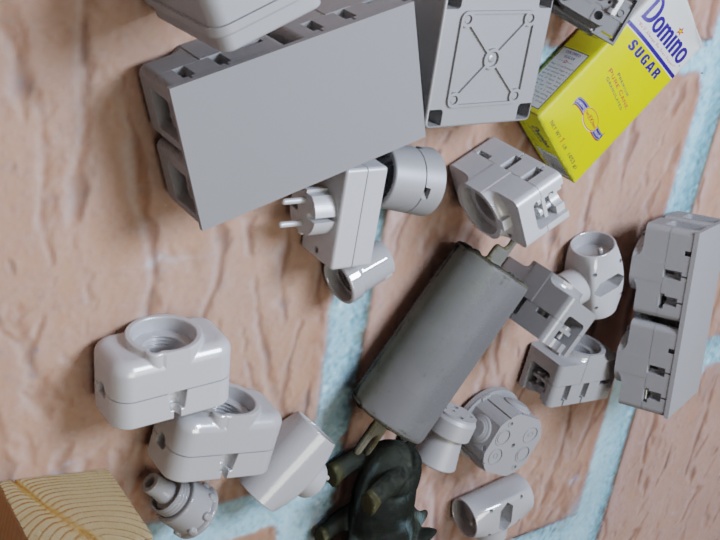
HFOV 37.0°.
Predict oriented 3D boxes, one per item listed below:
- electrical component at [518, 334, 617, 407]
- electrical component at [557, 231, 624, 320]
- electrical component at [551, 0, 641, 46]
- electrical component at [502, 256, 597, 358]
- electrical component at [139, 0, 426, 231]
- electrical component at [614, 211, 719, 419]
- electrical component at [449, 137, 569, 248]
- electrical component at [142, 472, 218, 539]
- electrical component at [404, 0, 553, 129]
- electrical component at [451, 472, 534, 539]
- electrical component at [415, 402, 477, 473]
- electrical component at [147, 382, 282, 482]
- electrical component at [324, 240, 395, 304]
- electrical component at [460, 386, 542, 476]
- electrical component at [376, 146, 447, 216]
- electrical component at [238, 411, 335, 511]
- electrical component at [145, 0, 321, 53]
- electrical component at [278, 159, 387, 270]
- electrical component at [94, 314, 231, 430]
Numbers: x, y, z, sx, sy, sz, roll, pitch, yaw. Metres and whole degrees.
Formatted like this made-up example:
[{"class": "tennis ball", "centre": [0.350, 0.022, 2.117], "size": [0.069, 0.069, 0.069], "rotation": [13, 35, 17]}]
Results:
[{"class": "electrical component", "centre": [0.214, 0.098, 1.087], "size": [0.089, 0.050, 0.055], "rotation": [-3, 118, -36]}, {"class": "electrical component", "centre": [0.213, 0.013, 1.041], "size": [0.079, 0.043, 0.077], "rotation": [-27, 129, -21]}, {"class": "electrical component", "centre": [0.180, -0.218, 0.854], "size": [0.081, 0.064, 0.042], "rotation": [29, 97, -2]}, {"class": "electrical component", "centre": [0.165, 0.030, 0.982], "size": [0.050, 0.089, 0.055], "rotation": [32, 94, -44]}, {"class": "electrical component", "centre": [-0.051, -0.118, 0.751], "size": [0.186, 0.060, 0.105], "rotation": [-25, 128, -23]}, {"class": "electrical component", "centre": [0.311, 0.040, 1.081], "size": [0.105, 0.060, 0.186], "rotation": [-17, 116, -56]}, {"class": "electrical component", "centre": [0.120, -0.063, 0.892], "size": [0.056, 0.089, 0.050], "rotation": [-34, 132, -16]}, {"class": "electrical component", "centre": [-0.149, 0.185, 0.871], "size": [0.048, 0.048, 0.062], "rotation": [-48, 127, -4]}, {"class": "electrical component", "centre": [0.084, -0.170, 0.825], "size": [0.109, 0.056, 0.108], "rotation": [-10, 121, -33]}, {"class": "electrical component", "centre": [0.139, 0.261, 1.133], "size": [0.077, 0.043, 0.079], "rotation": [-17, 125, -29]}, {"class": "electrical component", "centre": [0.082, 0.159, 1.029], "size": [0.045, 0.045, 0.055], "rotation": [13, 107, -41]}, {"class": "electrical component", "centre": [-0.114, 0.127, 0.855], "size": [0.095, 0.054, 0.059], "rotation": [2, 114, -38]}, {"class": "electrical component", "centre": [0.000, 0.000, 0.876], "size": [0.046, 0.040, 0.040], "rotation": [-29, 130, -27]}, {"class": "electrical component", "centre": [0.136, 0.160, 1.065], "size": [0.080, 0.051, 0.080], "rotation": [-18, 126, -28]}, {"class": "electrical component", "centre": [0.033, -0.072, 0.847], "size": [0.047, 0.055, 0.055], "rotation": [4, 113, -35]}, {"class": "electrical component", "centre": [-0.055, 0.173, 0.934], "size": [0.077, 0.044, 0.079], "rotation": [-47, 134, -4]}, {"class": "electrical component", "centre": [-0.084, -0.183, 0.651], "size": [0.078, 0.113, 0.057], "rotation": [-32, 128, -18]}, {"class": "electrical component", "centre": [-0.028, -0.046, 0.820], "size": [0.076, 0.047, 0.083], "rotation": [-8, 120, -34]}, {"class": "electrical component", "centre": [-0.146, 0.072, 0.798], "size": [0.095, 0.054, 0.059], "rotation": [-12, 122, -31]}]
